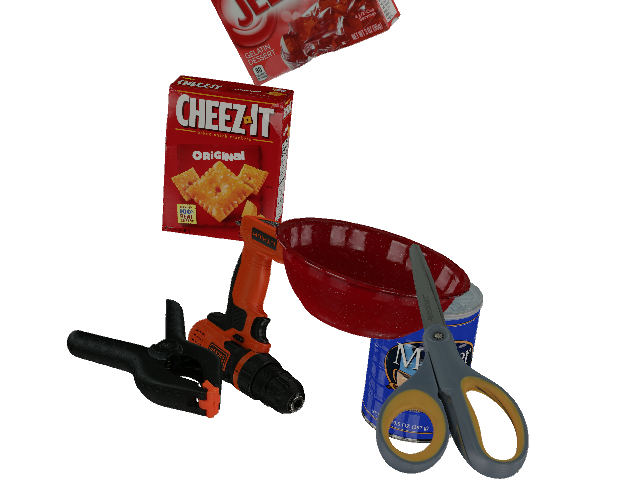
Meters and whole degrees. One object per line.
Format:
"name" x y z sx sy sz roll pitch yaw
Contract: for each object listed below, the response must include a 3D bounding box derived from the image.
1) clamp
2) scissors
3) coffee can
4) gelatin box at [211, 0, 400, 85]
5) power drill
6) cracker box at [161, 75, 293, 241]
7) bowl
"clamp" -0.138 0.105 0.985 0.172 0.039 0.120 27 42 34
"scissors" 0.059 0.074 0.669 0.096 0.016 0.202 -14 41 -15
"coffee can" 0.098 0.111 1.045 0.103 0.140 0.103 5 22 -2
"gelatin box" -0.013 -0.133 0.573 0.089 0.073 0.030 -18 21 28
"power drill" -0.061 0.078 1.182 0.185 0.188 0.057 28 11 41
"cracker box" -0.131 -0.109 1.485 0.164 0.214 0.072 8 22 5
"bowl" 0.036 0.035 0.857 0.162 0.055 0.162 14 16 -4
